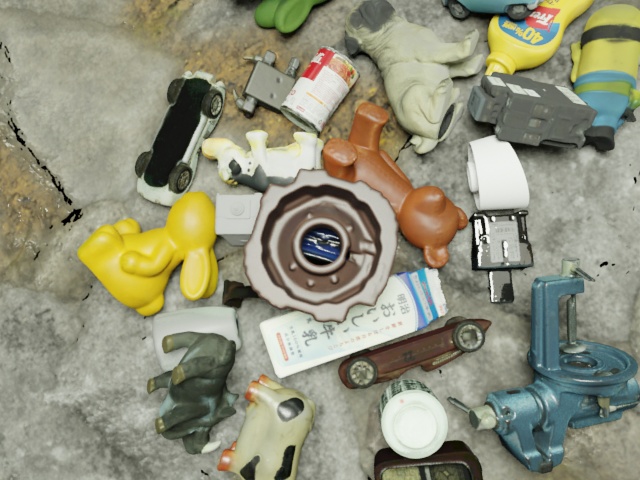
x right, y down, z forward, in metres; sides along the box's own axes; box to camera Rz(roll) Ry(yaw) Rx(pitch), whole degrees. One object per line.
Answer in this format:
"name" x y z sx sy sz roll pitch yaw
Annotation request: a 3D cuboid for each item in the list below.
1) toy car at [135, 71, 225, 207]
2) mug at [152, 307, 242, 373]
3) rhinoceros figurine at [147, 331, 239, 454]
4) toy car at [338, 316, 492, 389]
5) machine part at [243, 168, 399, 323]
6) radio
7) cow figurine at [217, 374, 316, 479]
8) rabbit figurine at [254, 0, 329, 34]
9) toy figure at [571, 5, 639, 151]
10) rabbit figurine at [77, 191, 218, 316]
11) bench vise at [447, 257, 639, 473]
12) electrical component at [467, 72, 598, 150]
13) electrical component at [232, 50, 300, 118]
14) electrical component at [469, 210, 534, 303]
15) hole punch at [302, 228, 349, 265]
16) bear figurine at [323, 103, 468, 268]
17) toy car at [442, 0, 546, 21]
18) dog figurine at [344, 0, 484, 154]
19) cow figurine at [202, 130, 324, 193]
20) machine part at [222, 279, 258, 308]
"toy car" -0.198 -0.146 0.765 0.074 0.056 0.201 21 85 14
"mug" -0.157 0.140 0.719 0.107 0.081 0.109 -14 106 -2
"rhinoceros figurine" -0.155 0.193 0.676 0.073 0.112 0.190 49 131 44
"toy car" 0.121 0.144 0.683 0.202 0.089 0.053 -18 82 2
"machine part" 0.002 0.008 0.614 0.179 0.056 0.179 0 83 2
"radio" 0.151 0.372 0.660 0.131 0.073 0.229 -12 83 4
"cow figurine" -0.061 0.287 0.690 0.127 0.085 0.195 18 84 13
"rabbit figurine" -0.041 -0.366 0.735 0.170 0.121 0.159 7 112 -33
"toy figure" 0.374 -0.212 0.697 0.082 0.089 0.180 14 83 0
"rabbit figurine" -0.203 0.013 0.714 0.173 0.122 0.162 -39 85 0
"bench vise" 0.277 0.141 0.641 0.224 0.129 0.240 -4 100 -2
"electrical component" 0.259 -0.166 0.681 0.134 0.115 0.058 10 120 -1
"electrical component" -0.080 -0.222 0.769 0.078 0.045 0.102 17 88 -21
"electrical component" 0.236 0.022 0.706 0.075 0.047 0.119 0 82 6
"hole punch" -0.001 -0.002 0.703 0.142 0.115 0.092 18 78 7
"bear figurine" 0.103 -0.064 0.690 0.196 0.131 0.120 32 60 14
"toy car" 0.224 -0.356 0.697 0.109 0.102 0.162 -54 46 0
"dog figurine" 0.102 -0.225 0.732 0.191 0.121 0.172 24 83 22
"cow figurine" -0.081 -0.099 0.744 0.167 0.068 0.098 0 89 7
"machine part" -0.061 0.068 0.716 0.139 0.084 0.039 -5 83 15
